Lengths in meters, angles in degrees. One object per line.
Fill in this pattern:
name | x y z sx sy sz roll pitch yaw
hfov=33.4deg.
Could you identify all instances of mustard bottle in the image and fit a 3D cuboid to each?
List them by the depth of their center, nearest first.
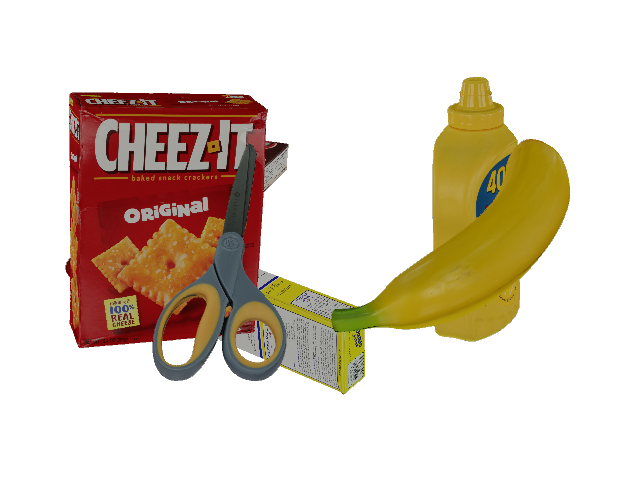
mustard bottle | 0.118 -0.027 0.807 0.058 0.192 0.096 9 24 32

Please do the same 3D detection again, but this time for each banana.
banana | 0.088 -0.007 0.555 0.070 0.037 0.197 17 39 36

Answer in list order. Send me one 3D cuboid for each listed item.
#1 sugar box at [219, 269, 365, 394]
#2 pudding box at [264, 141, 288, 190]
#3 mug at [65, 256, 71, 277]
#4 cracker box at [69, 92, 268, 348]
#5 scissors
sugar box | -0.035 0.091 1.155 0.176 0.093 0.048 22 38 33
pudding box | -0.096 -0.091 1.271 0.090 0.039 0.113 8 25 13
mug | -0.243 0.055 1.200 0.117 0.081 0.093 23 37 34
cracker box | -0.136 -0.019 0.941 0.164 0.214 0.072 -2 19 -21
scissors | -0.047 0.018 0.738 0.096 0.201 0.016 21 -35 9
